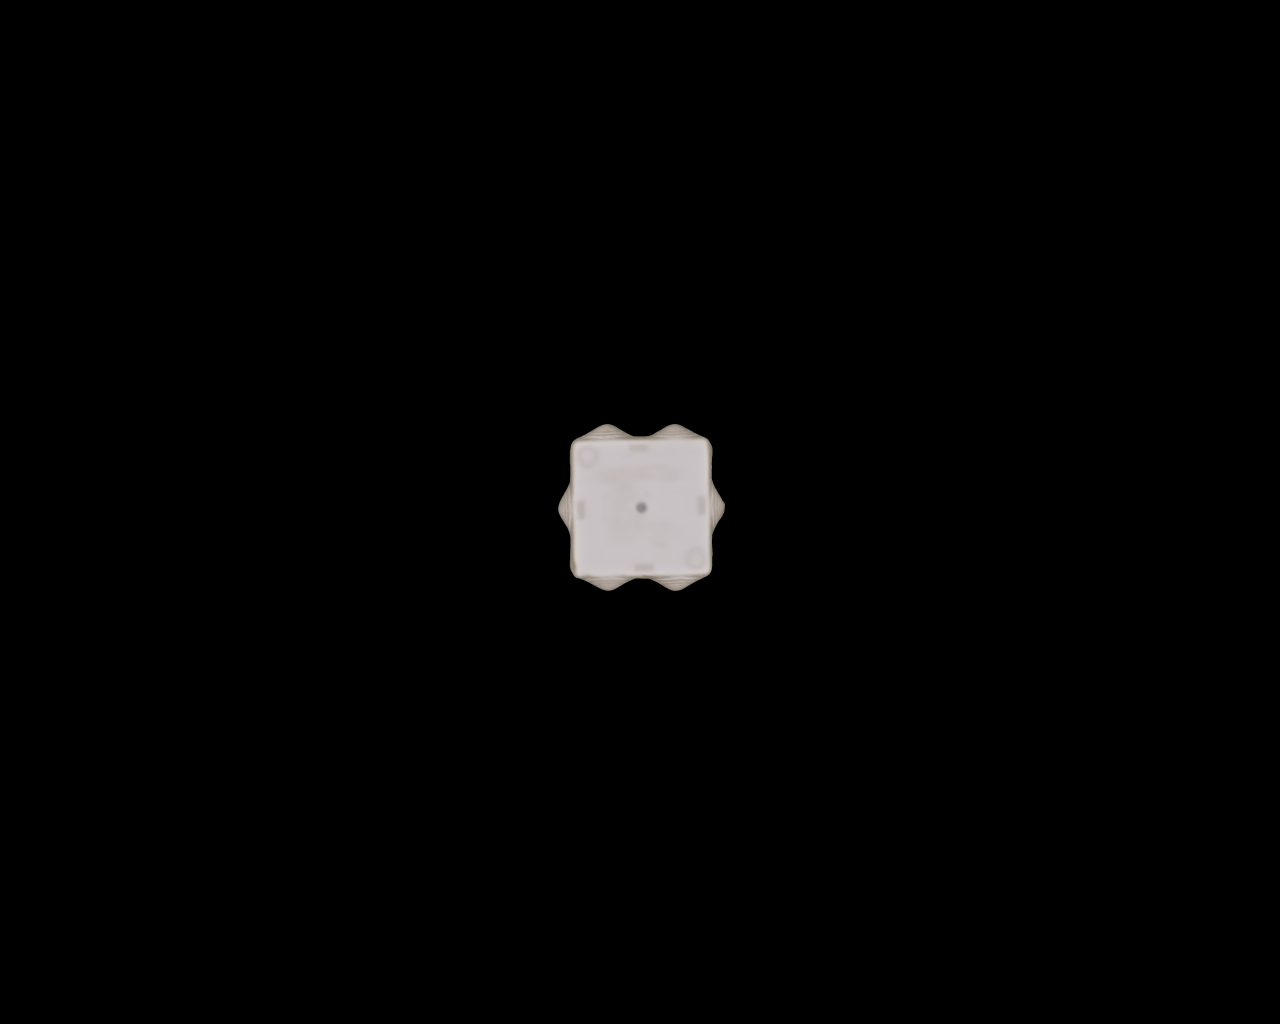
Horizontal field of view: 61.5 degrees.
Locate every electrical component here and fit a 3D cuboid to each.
[{"bbox_3d":[0.001,-0.003,0.650,0.100,0.099,0.048,0,0,0],"label":"electrical component"}]
